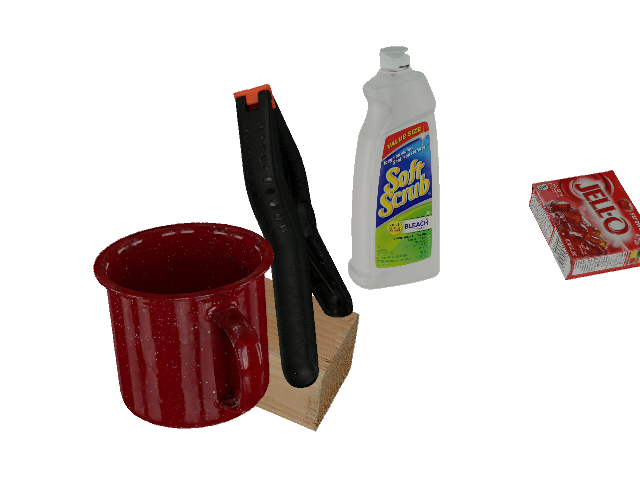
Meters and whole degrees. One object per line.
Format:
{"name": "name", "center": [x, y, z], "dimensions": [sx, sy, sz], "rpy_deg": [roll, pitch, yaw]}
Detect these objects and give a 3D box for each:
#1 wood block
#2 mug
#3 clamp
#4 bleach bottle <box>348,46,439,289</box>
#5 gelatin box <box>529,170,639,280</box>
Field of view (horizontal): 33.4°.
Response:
{"name": "wood block", "center": [-0.076, 0.091, 1.045], "dimensions": [0.206, 0.090, 0.090], "rpy_deg": [21, 46, 14]}
{"name": "mug", "center": [-0.062, 0.049, 0.557], "dimensions": [0.093, 0.081, 0.117], "rpy_deg": [-17, 28, -31]}
{"name": "clamp", "center": [-0.020, -0.011, 0.794], "dimensions": [0.036, 0.210, 0.164], "rpy_deg": [-13, 5, 13]}
{"name": "bleach bottle", "center": [0.075, -0.078, 1.133], "dimensions": [0.102, 0.251, 0.068], "rpy_deg": [-10, 23, -13]}
{"name": "gelatin box", "center": [0.220, -0.015, 0.869], "dimensions": [0.073, 0.089, 0.030], "rpy_deg": [-9, -41, -8]}
